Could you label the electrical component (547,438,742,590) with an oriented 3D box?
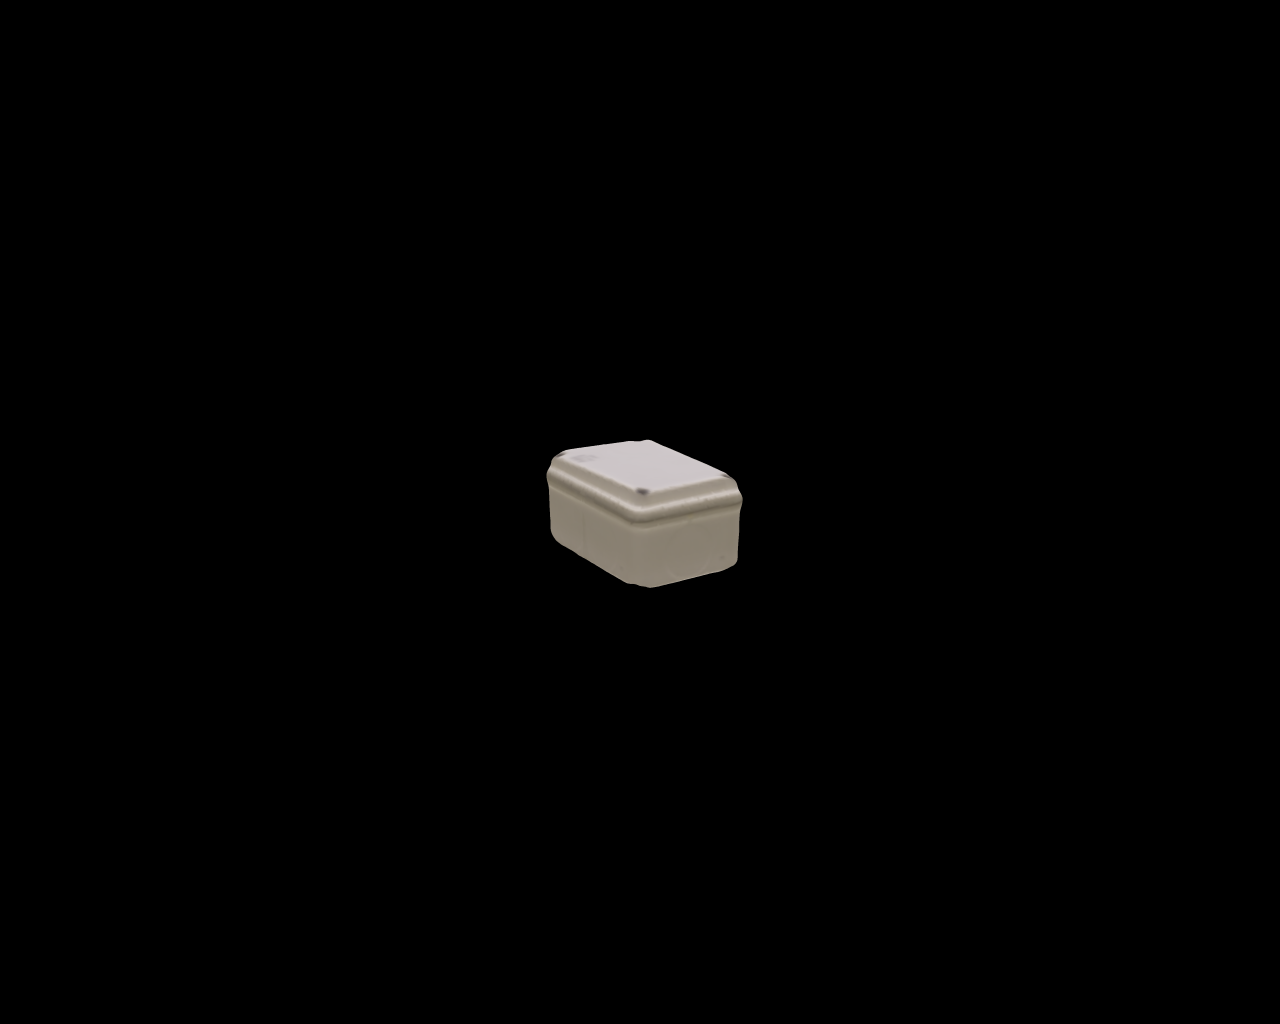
[{"bbox_3d":[0.001,-0.003,0.650,0.078,0.057,0.113,-11,21,-30],"label":"electrical component"}]
